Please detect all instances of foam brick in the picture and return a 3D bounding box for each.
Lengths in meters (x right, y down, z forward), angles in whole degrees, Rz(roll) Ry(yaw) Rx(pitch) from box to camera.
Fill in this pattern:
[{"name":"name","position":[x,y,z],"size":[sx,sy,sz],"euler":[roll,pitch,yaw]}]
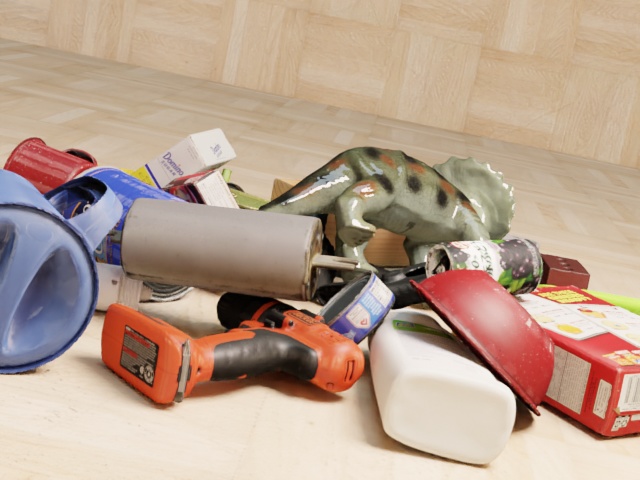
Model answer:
[{"name":"foam brick","position":[0.301,0.054,1.342],"size":[0.053,0.051,0.078],"euler":[11,13,-2]}]

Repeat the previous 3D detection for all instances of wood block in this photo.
[{"name":"wood block","position":[0.042,-0.021,1.353],"size":[0.205,0.091,0.090],"euler":[1,17,-38]}]

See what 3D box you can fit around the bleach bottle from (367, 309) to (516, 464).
[{"name":"bleach bottle","position":[0.094,0.109,0.920],"size":[0.102,0.068,0.251],"euler":[15,10,-3]}]

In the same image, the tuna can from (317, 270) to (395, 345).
[{"name":"tuna can","position":[0.028,0.069,0.975],"size":[0.033,0.086,0.086],"euler":[46,11,-7]}]

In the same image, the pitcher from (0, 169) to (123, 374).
[{"name":"pitcher","position":[-0.260,0.005,0.896],"size":[0.149,0.145,0.243],"euler":[6,11,-22]}]

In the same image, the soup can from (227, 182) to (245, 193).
[{"name":"soup can","position":[-0.144,-0.041,1.301],"size":[0.068,0.068,0.102],"euler":[-1,7,-42]}]

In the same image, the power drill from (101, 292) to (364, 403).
[{"name":"power drill","position":[-0.083,0.082,0.891],"size":[0.187,0.057,0.185],"euler":[-1,14,-40]}]

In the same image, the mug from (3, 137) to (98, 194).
[{"name":"mug","position":[-0.307,-0.070,1.256],"size":[0.081,0.093,0.117],"euler":[20,39,16]}]

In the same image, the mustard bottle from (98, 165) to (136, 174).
[{"name":"mustard bottle","position":[-0.291,-0.070,1.352],"size":[0.191,0.058,0.096],"euler":[9,12,-13]}]

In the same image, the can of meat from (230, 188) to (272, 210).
[{"name":"can of meat","position":[-0.101,-0.010,1.200],"size":[0.102,0.084,0.057],"euler":[17,15,24]}]

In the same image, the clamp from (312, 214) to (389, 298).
[{"name":"clamp","position":[-0.008,0.001,1.185],"size":[0.209,0.164,0.036],"euler":[-16,-16,-49]}]

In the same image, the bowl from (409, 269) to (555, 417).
[{"name":"bowl","position":[0.152,0.077,0.929],"size":[0.162,0.055,0.162],"euler":[47,1,-1]}]

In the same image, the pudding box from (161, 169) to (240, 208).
[{"name":"pudding box","position":[-0.112,-0.015,1.108],"size":[0.039,0.113,0.090],"euler":[-37,16,-26]}]

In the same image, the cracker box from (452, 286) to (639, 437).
[{"name":"cracker box","position":[0.255,0.110,1.023],"size":[0.163,0.072,0.214],"euler":[1,16,-34]}]

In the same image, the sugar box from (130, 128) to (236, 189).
[{"name":"sugar box","position":[-0.187,-0.061,1.206],"size":[0.176,0.048,0.093],"euler":[-28,2,20]}]

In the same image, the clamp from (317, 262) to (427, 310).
[{"name":"clamp","position":[0.071,0.050,1.089],"size":[0.171,0.039,0.120],"euler":[-15,17,-5]}]

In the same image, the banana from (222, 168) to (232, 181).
[{"name":"banana","position":[-0.095,-0.029,1.324],"size":[0.037,0.070,0.198],"euler":[18,13,-40]}]

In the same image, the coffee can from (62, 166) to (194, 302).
[{"name":"coffee can","position":[-0.188,-0.009,1.081],"size":[0.102,0.103,0.141],"euler":[-2,19,-45]}]
